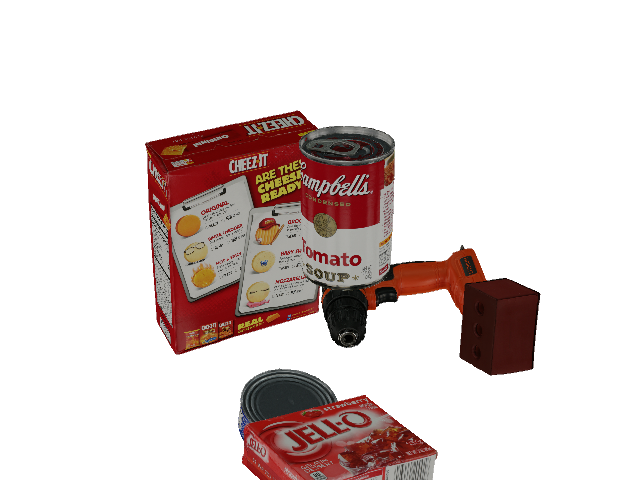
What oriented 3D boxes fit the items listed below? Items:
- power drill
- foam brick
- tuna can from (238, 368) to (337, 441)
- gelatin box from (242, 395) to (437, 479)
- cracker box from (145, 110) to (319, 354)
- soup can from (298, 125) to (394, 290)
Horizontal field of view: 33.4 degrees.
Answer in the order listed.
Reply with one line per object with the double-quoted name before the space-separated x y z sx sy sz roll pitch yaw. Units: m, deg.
"power drill" 0.094 0.061 1.222 0.187 0.057 0.184 -1 28 -2
"foam brick" 0.168 0.081 1.004 0.051 0.078 0.053 -7 18 -28
"tuna can" -0.029 0.153 0.933 0.086 0.034 0.086 7 35 -5
"gelatin box" 0.010 0.124 0.615 0.089 0.030 0.073 -7 24 -33
"cracker box" -0.082 -0.008 1.049 0.164 0.214 0.072 -15 38 -24
"soup can" 0.018 -0.024 0.771 0.068 0.102 0.068 0 27 0
